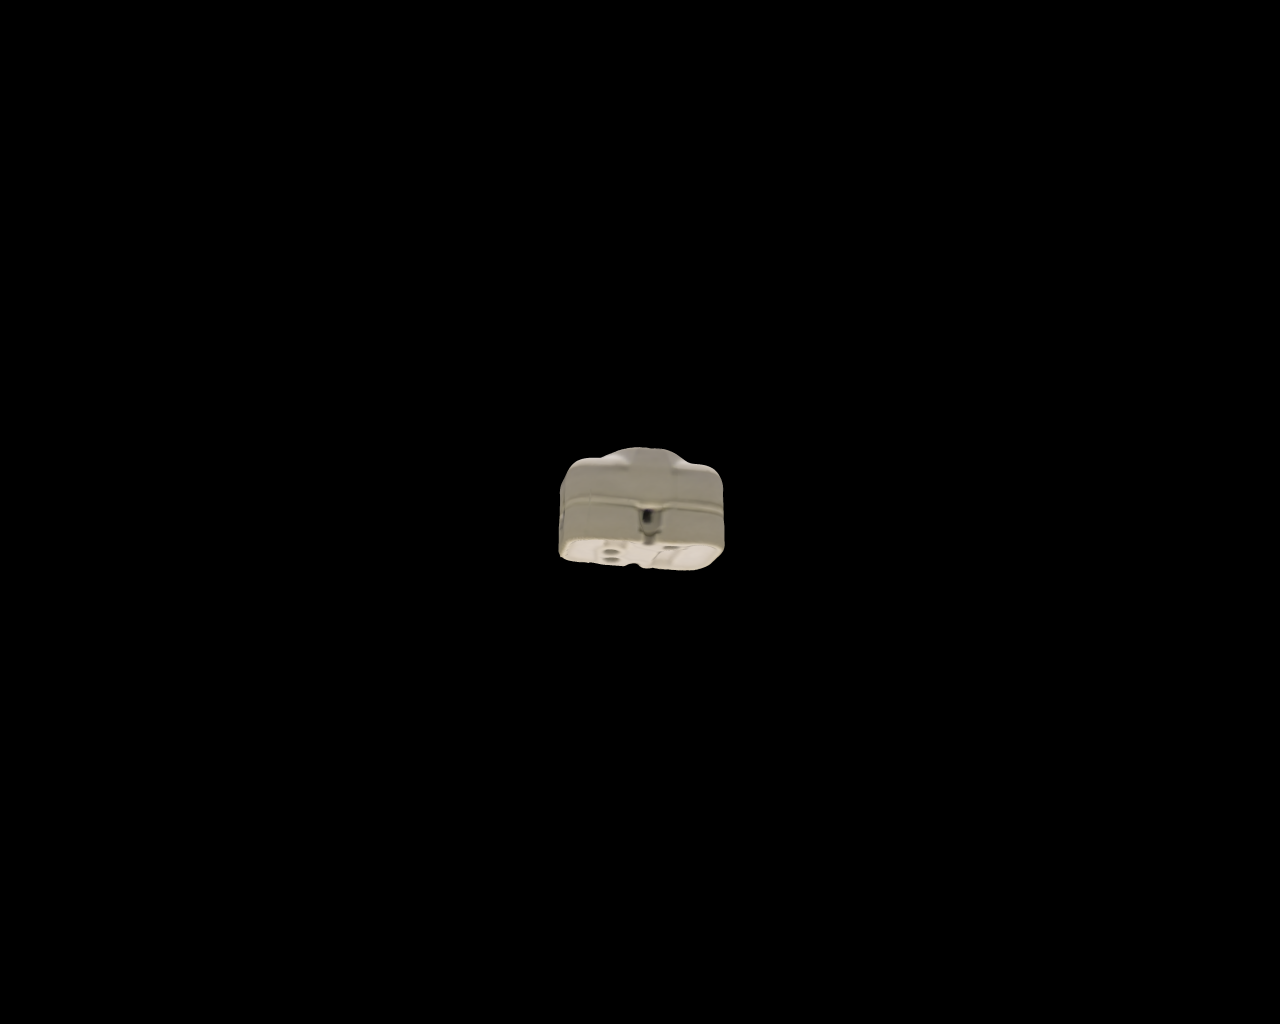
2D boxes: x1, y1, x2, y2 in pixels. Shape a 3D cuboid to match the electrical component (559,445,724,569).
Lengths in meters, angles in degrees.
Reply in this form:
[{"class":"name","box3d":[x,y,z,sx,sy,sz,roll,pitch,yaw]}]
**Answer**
[{"class":"electrical component","box3d":[0.001,-0.003,0.650,0.095,0.059,0.053,4,-19,-12]}]
